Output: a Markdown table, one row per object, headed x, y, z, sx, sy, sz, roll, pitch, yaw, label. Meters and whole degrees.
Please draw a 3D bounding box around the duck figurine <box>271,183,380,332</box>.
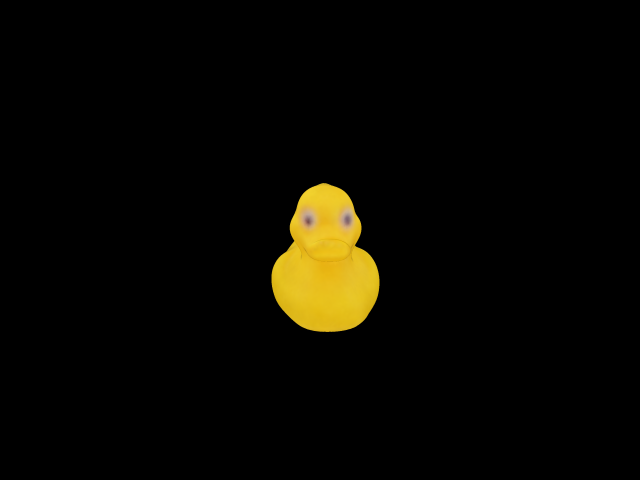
| x | y | z | sx | sy | sz | roll | pitch | yaw | label |
| --- | --- | --- | --- | --- | --- | --- | --- | --- | --- |
| 0.004 | 0.001 | 0.400 | 0.077 | 0.086 | 0.104 | -2 | 27 | -3 | duck figurine |
